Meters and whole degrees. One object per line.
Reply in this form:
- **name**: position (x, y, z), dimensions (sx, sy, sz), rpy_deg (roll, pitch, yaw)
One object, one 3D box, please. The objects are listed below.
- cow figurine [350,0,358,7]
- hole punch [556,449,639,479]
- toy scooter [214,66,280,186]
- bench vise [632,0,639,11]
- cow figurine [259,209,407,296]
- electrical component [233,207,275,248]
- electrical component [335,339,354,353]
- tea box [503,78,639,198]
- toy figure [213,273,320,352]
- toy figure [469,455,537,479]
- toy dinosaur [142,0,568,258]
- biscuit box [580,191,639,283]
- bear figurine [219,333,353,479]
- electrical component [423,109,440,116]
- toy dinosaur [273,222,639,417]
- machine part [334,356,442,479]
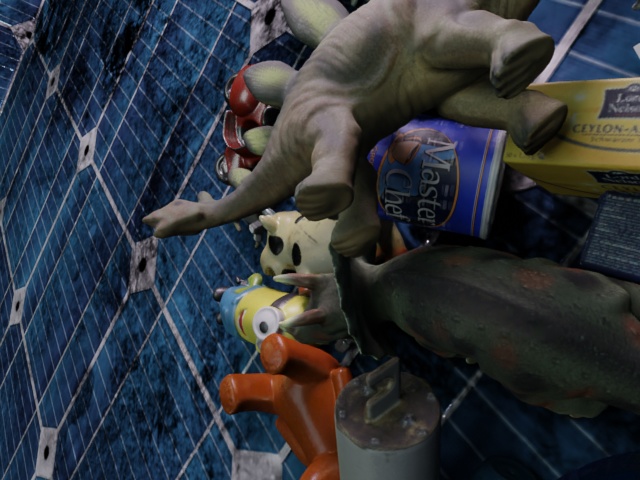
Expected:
- **cow figurine**: position (0.008, -0.354, 0.721), dimensions (0.168, 0.098, 0.068), rpy_deg (22, 89, 28)
- **hole punch**: position (0.188, 0.200, 0.332), dimensions (0.116, 0.092, 0.142), rpy_deg (-25, 31, 35)
- **toy scooter**: position (-0.087, -0.162, 0.763), dimensions (0.135, 0.075, 0.183), rpy_deg (12, 90, 48)
- **bench vise**: position (0.328, -0.192, 0.281), dimensions (0.224, 0.128, 0.240), rpy_deg (22, 84, 13)
- **cow figurine**: position (-0.001, -0.002, 0.623), dimensions (0.195, 0.085, 0.127), rpy_deg (-28, 65, 40)
- **electrical component**: position (-0.096, -0.039, 0.744), dimensions (0.102, 0.045, 0.078), rpy_deg (39, 151, 40)
- **electrical component**: position (0.037, 0.085, 0.571), dimensions (0.094, 0.063, 0.021), rpy_deg (-52, 47, 23)
- **tea box**: position (0.236, -0.068, 0.388), dimensions (0.170, 0.098, 0.068), rpy_deg (15, 89, 49)
- **toy figure**: position (-0.067, 0.091, 0.664), dimensions (0.089, 0.082, 0.180), rpy_deg (-38, 26, -24)
- **toy figure**: position (0.129, 0.253, 0.433), dimensions (0.058, 0.064, 0.154), rpy_deg (19, 99, 9)
- **toy dinosaur**: position (0.078, -0.141, 0.386), dimensions (0.471, 0.105, 0.199), rpy_deg (-31, 57, -5)
- **biscuit box**: position (0.281, 0.018, 0.344), dimensions (0.203, 0.059, 0.062), rpy_deg (21, 94, 46)
- **bear figurine**: position (-0.009, 0.209, 0.541), dimensions (0.120, 0.132, 0.196), rpy_deg (-44, 45, 29)
- **electrical component**: position (0.108, -0.140, 0.514), dimensions (0.115, 0.134, 0.058), rpy_deg (5, 81, 45)
- **toy dinosaur**: position (0.131, 0.058, 0.391), dimensions (0.405, 0.192, 0.131), rpy_deg (8, 86, 48)
- **machine part**: position (0.054, 0.187, 0.415), dimensions (0.079, 0.079, 0.242), rpy_deg (28, 132, 46)
